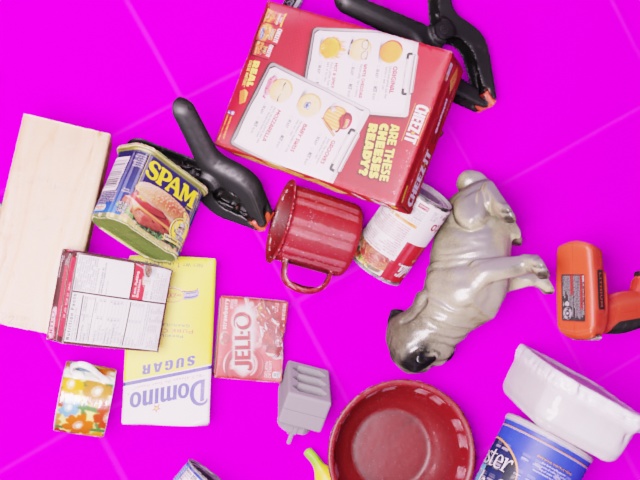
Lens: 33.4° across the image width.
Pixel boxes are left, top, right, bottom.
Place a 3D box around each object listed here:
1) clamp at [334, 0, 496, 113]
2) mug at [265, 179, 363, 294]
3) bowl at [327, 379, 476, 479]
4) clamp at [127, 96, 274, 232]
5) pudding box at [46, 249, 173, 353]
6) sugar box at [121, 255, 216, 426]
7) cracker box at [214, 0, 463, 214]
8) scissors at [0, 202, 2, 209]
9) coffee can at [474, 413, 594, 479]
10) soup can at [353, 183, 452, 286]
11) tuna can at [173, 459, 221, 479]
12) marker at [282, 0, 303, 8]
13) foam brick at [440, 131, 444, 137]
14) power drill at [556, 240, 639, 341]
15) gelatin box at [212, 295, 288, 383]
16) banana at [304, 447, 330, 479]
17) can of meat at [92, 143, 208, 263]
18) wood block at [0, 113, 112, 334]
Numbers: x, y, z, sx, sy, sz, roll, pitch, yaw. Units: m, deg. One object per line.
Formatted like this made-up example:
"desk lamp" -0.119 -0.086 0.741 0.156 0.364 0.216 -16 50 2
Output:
"clamp" 0.118 -0.227 1.181 0.164 0.036 0.210 -32 95 -24
"mug" -0.007 0.001 1.128 0.081 0.093 0.117 16 67 -13
"bowl" 0.082 0.229 1.150 0.162 0.055 0.162 1 87 -10
"clamp" -0.124 -0.070 1.124 0.171 0.120 0.039 49 55 -21
"pudding box" -0.206 0.061 1.049 0.113 0.039 0.090 12 88 -38
"sugar box" -0.158 0.106 1.121 0.093 0.048 0.176 2 85 -6
"cracker box" 0.019 -0.137 1.101 0.214 0.072 0.164 20 89 21
"scissors" -0.427 -0.012 1.098 0.201 0.016 0.096 -20 89 -10
"coffee can" 0.216 0.272 1.146 0.102 0.103 0.140 30 83 -7
"soup can" 0.086 -0.012 1.139 0.068 0.068 0.102 32 107 -7
"tuna can" -0.113 0.266 1.100 0.086 0.086 0.033 41 83 -5
"marker" -0.045 -0.234 1.172 0.020 0.020 0.121 30 83 -7
"foam brick" 0.087 -0.106 1.170 0.078 0.053 0.051 -44 95 -9
"power drill" 0.346 0.041 1.176 0.187 0.057 0.184 2 85 -30
"gelatin box" -0.075 0.106 1.143 0.073 0.030 0.089 6 86 -9
"banana" -0.015 0.326 1.141 0.070 0.037 0.198 19 82 10
"can of meat" -0.172 -0.035 1.074 0.102 0.058 0.084 38 62 -39
"wood block" -0.277 -0.012 1.085 0.090 0.091 0.206 13 85 -9
